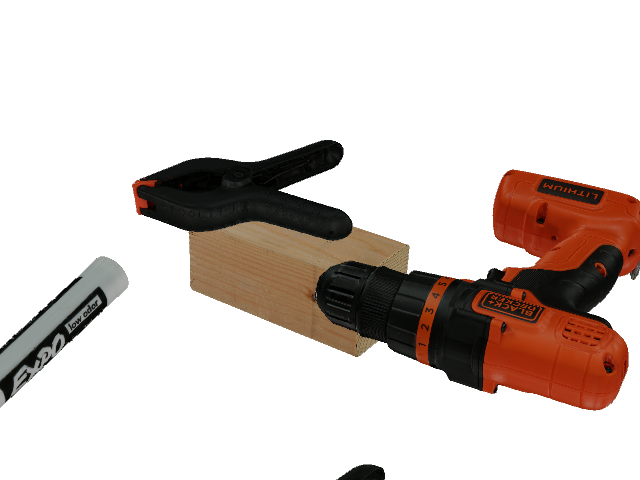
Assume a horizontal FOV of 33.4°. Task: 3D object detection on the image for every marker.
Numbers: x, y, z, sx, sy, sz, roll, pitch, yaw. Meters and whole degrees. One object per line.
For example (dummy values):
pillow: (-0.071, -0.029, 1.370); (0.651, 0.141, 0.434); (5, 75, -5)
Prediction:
marker: (-0.124, 0.049, 0.440); (0.020, 0.020, 0.121); (0, 35, 39)

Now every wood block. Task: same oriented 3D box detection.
wood block: (-0.025, 0.028, 1.071); (0.206, 0.091, 0.090); (20, 33, 29)

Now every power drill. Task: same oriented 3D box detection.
power drill: (0.112, 0.021, 0.658); (0.185, 0.057, 0.187); (17, 36, 23)

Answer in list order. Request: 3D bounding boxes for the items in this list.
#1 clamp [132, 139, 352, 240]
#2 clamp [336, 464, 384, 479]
clamp: (-0.056, -0.043, 0.832); (0.171, 0.039, 0.120); (4, 30, 5)
clamp: (-0.042, 0.199, 0.633); (0.210, 0.036, 0.164); (-5, 28, 1)
